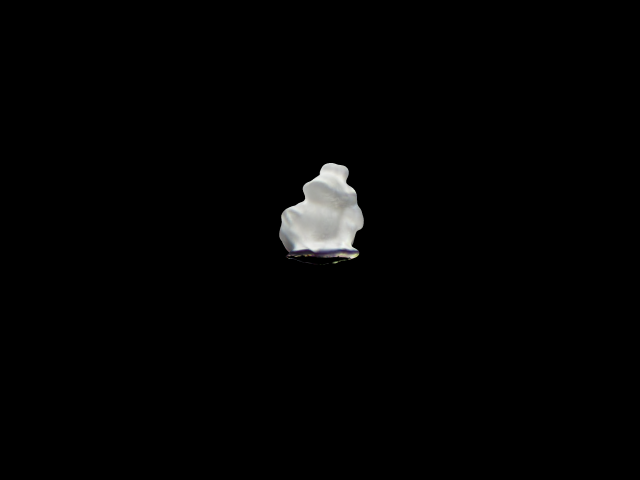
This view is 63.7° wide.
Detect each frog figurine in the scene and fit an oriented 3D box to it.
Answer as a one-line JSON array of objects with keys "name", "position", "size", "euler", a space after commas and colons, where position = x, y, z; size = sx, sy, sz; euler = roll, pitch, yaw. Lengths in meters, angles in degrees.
[{"name": "frog figurine", "position": [0.003, -0.043, 0.850], "size": [0.137, 0.161, 0.121], "euler": [-3, -15, 11]}]
